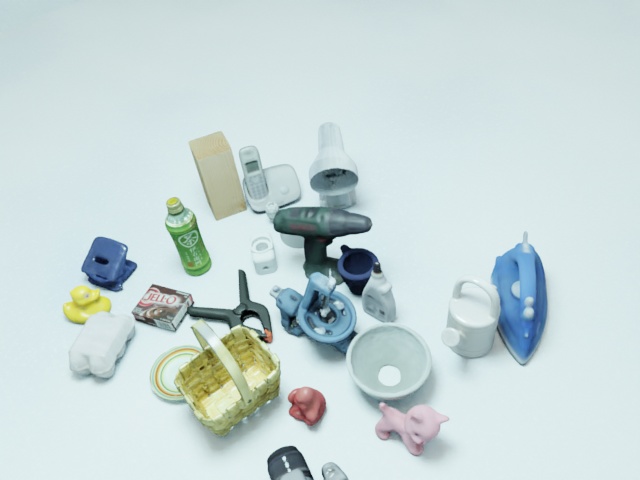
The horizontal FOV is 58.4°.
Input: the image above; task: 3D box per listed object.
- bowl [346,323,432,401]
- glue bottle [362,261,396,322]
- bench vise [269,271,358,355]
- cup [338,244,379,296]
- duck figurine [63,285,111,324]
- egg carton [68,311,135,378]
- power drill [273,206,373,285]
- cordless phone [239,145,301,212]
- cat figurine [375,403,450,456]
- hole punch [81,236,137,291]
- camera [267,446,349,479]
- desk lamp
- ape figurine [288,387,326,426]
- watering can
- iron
[{"bbox_3d":[0.136,0.252,1.134,0.167,0.075,0.167,-3,47,4],"label":"bowl"},{"bbox_3d":[0.123,0.104,1.204,0.078,0.173,0.037,29,57,29],"label":"glue bottle"},{"bbox_3d":[-0.022,0.137,1.160,0.207,0.220,0.121,8,49,14],"label":"bench vise"},{"bbox_3d":[0.081,0.072,1.293,0.092,0.095,0.117,-26,50,-16],"label":"cup"},{"bbox_3d":[-0.543,0.140,1.314,0.104,0.086,0.077,-11,47,-3],"label":"duck figurine"},{"bbox_3d":[-0.470,0.224,1.239,0.107,0.069,0.150,6,49,12],"label":"egg carton"},{"bbox_3d":[0.012,0.005,1.286,0.229,0.209,0.076,11,50,17],"label":"power drill"},{"bbox_3d":[-0.133,-0.172,1.482,0.148,0.185,0.094,-20,48,-11],"label":"cordless phone"},{"bbox_3d":[0.163,0.327,1.032,0.127,0.118,0.067,18,52,22],"label":"cat figurine"},{"bbox_3d":[-0.513,0.057,1.383,0.108,0.091,0.101,15,51,20],"label":"hole punch"},{"bbox_3d":[-0.027,0.417,0.985,0.143,0.101,0.136,-22,49,-13],"label":"camera"},{"bbox_3d":[0.033,-0.174,1.444,0.118,0.214,0.203,-6,47,2],"label":"desk lamp"},{"bbox_3d":[-0.026,0.308,1.091,0.076,0.092,0.077,-18,48,-9],"label":"ape figurine"},{"bbox_3d":[0.301,0.147,1.128,0.100,0.194,0.173,10,50,16],"label":"watering can"},{"bbox_3d":[0.421,0.112,1.182,0.118,0.142,0.258,3,48,10],"label":"iron"}]
